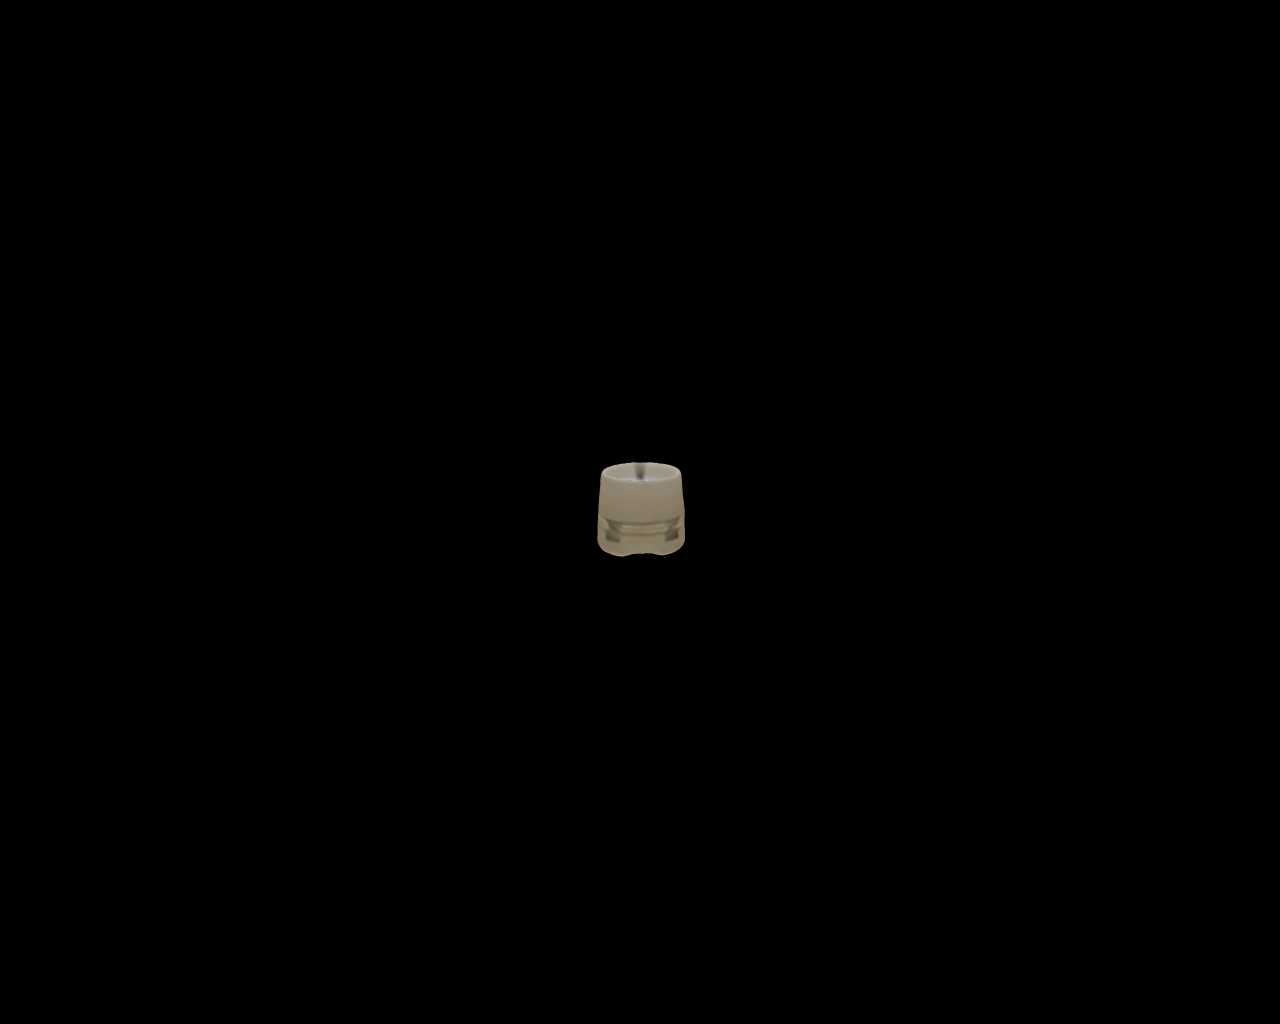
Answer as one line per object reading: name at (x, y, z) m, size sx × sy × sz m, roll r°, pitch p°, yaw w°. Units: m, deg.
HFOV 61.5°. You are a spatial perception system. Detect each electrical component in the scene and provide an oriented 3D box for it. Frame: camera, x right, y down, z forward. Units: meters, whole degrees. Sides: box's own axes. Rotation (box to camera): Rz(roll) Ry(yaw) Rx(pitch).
electrical component at (0.001, -0.003, 0.650) m, size 0.055 × 0.047 × 0.055 m, roll 0°, pitch 16°, yaw 0°
